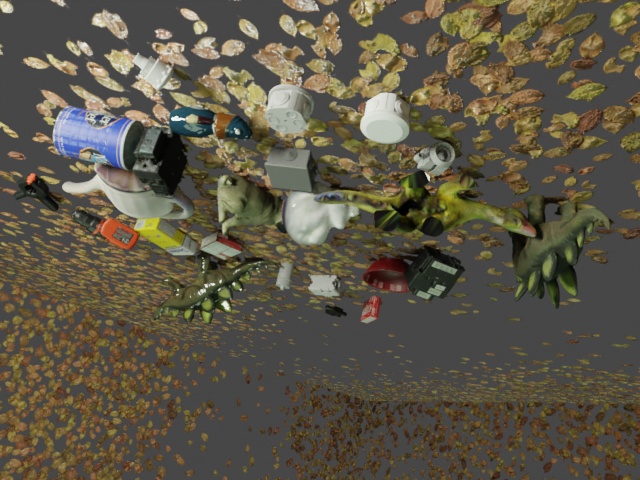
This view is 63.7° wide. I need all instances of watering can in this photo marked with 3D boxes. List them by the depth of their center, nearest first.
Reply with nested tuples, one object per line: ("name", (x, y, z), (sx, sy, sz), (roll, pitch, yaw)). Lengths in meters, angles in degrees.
("watering can", (-0.468, -0.126, 1.209), (0.348, 0.106, 0.220), (13, 154, 1))

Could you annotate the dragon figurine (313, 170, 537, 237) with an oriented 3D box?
("dragon figurine", (0.214, -0.055, 1.032), (0.411, 0.122, 0.241), (9, 176, 32))

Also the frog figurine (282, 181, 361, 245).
("frog figurine", (0.003, -0.056, 1.112), (0.159, 0.138, 0.122), (3, 170, 21))
